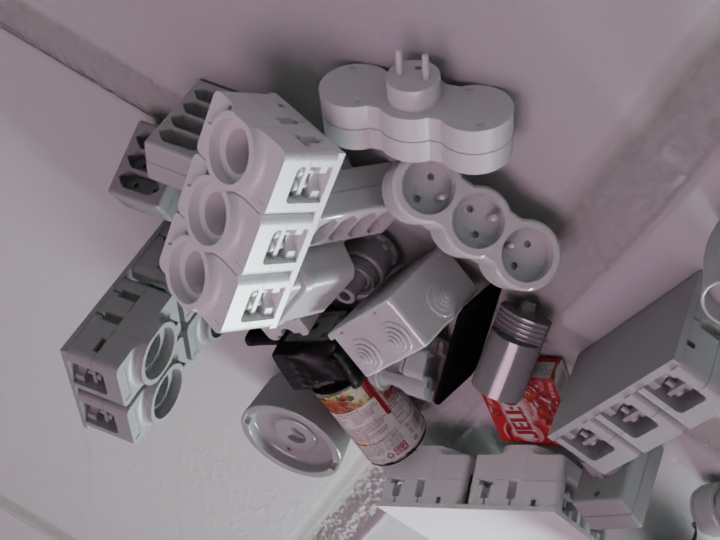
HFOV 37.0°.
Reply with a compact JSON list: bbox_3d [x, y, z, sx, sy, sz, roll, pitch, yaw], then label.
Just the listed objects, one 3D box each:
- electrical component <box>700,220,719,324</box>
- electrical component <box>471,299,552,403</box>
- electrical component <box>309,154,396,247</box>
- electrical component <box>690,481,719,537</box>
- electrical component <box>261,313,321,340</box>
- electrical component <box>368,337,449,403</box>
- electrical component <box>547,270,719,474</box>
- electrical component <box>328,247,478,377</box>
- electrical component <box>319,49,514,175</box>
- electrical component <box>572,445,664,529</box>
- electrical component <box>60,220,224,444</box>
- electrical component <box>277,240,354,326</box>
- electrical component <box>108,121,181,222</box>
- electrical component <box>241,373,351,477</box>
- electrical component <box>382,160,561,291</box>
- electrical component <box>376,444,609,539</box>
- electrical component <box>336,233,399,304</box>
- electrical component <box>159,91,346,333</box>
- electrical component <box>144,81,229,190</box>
[{"bbox_3d":[0.257,0.010,0.703,0.043,0.077,0.079,-4,130,35],"label":"electrical component"},{"bbox_3d":[0.123,0.061,0.860,0.043,0.043,0.081,22,110,11],"label":"electrical component"},{"bbox_3d":[-0.020,-0.065,0.810,0.047,0.083,0.075,-48,61,51],"label":"electrical component"},{"bbox_3d":[0.311,0.197,0.897,0.045,0.045,0.055,44,140,-16],"label":"electrical component"},{"bbox_3d":[-0.073,0.008,0.928,0.050,0.055,0.089,-12,125,40],"label":"electrical component"},{"bbox_3d":[0.042,0.080,0.928,0.057,0.058,0.078,13,171,24],"label":"electrical component"},{"bbox_3d":[0.217,0.082,0.795,0.062,0.089,0.150,35,141,-6],"label":"electrical component"},{"bbox_3d":[0.036,0.033,0.854,0.048,0.100,0.100,51,139,-5],"label":"electrical component"},{"bbox_3d":[0.037,-0.116,0.727,0.138,0.052,0.073,14,138,20],"label":"electrical component"},{"bbox_3d":[0.205,0.158,0.891,0.047,0.083,0.075,-16,123,42],"label":"electrical component"},{"bbox_3d":[-0.170,0.045,0.926,0.060,0.186,0.105,18,140,15],"label":"electrical component"},{"bbox_3d":[-0.063,-0.022,0.845,0.078,0.057,0.113,-48,61,51],"label":"electrical component"},{"bbox_3d":[-0.163,-0.075,0.897,0.047,0.065,0.076,19,169,15],"label":"electrical component"},{"bbox_3d":[-0.056,0.148,1.065,0.108,0.060,0.108,18,140,16],"label":"electrical component"},{"bbox_3d":[0.077,-0.035,0.791,0.138,0.052,0.074,34,175,-10],"label":"electrical component"},{"bbox_3d":[0.125,0.210,0.994,0.186,0.060,0.105,-8,145,38],"label":"electrical component"},{"bbox_3d":[0.000,0.000,0.869,0.048,0.062,0.048,18,140,16],"label":"electrical component"},{"bbox_3d":[-0.084,-0.041,0.767,0.089,0.062,0.150,44,123,35],"label":"electrical component"},{"bbox_3d":[-0.124,-0.089,0.835,0.047,0.083,0.075,21,140,12],"label":"electrical component"}]
